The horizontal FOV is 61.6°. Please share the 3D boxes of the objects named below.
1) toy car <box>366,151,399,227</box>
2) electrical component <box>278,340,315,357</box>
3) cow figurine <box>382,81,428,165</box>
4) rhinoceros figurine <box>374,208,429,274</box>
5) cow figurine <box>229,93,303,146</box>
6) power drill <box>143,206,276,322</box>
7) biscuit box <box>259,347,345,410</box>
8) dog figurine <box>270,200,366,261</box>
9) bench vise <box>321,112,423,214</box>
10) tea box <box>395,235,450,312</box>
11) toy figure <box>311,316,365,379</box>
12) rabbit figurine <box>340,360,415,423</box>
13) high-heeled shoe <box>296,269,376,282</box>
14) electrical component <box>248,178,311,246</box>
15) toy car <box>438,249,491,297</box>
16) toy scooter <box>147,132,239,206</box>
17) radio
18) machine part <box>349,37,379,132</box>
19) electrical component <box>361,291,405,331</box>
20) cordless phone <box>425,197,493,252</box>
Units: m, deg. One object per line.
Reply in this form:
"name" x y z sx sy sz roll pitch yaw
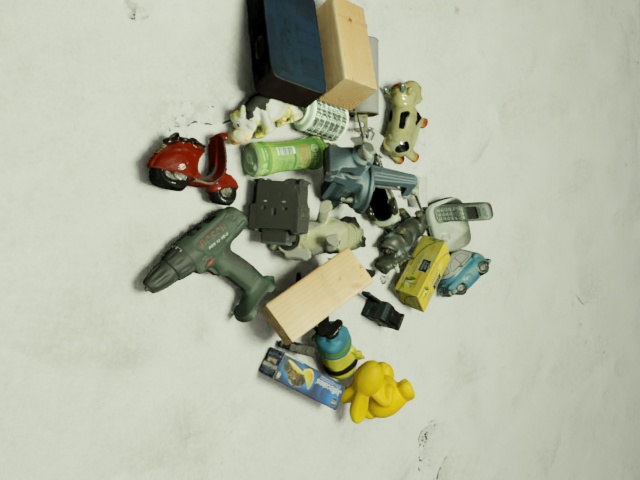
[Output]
"toy car" 0.126 -0.123 1.259 0.201 0.074 0.056 66 22 -20
"electrical component" -0.042 0.234 1.156 0.094 0.063 0.021 23 79 -38
"cow figurine" 0.200 -0.296 1.308 0.127 0.086 0.195 23 79 -43
"rhinoceros figurine" 0.197 0.003 1.331 0.190 0.073 0.111 -47 132 -30
"cow figurine" -0.121 -0.252 1.065 0.167 0.068 0.098 -34 106 -36
"power drill" -0.195 0.065 1.026 0.207 0.086 0.232 47 62 -21
"biscuit box" -0.034 0.302 1.167 0.202 0.063 0.059 36 72 -33
"dog figurine" 0.000 0.000 1.172 0.190 0.172 0.121 29 56 -68
"bench vise" 0.111 -0.134 1.144 0.241 0.223 0.129 7 53 -17
"tea box" 0.263 0.084 1.366 0.169 0.068 0.098 -61 147 -18
"toy figure" 0.032 0.238 1.185 0.089 0.082 0.180 -38 141 -13
"rabbit figurine" 0.118 0.341 1.254 0.162 0.122 0.173 -34 139 -6
"high-heeled shoe" 0.028 0.135 1.197 0.249 0.086 0.145 -2 95 -32
"electrical component" -0.080 -0.056 1.073 0.058 0.115 0.134 8 85 -66
"toy car" 0.375 0.080 1.462 0.162 0.109 0.103 -39 93 -17
"toy scooter" -0.223 -0.146 0.988 0.183 0.075 0.135 15 83 -41
"radio" -0.068 -0.387 1.060 0.131 0.073 0.229 3 72 -37
"machine part" 0.097 -0.368 1.223 0.079 0.079 0.243 -4 94 -38
"electrical component" 0.140 0.169 1.289 0.119 0.075 0.048 37 70 -38
"cordless phone" 0.374 -0.041 1.391 0.089 0.184 0.146 -32 111 -37
